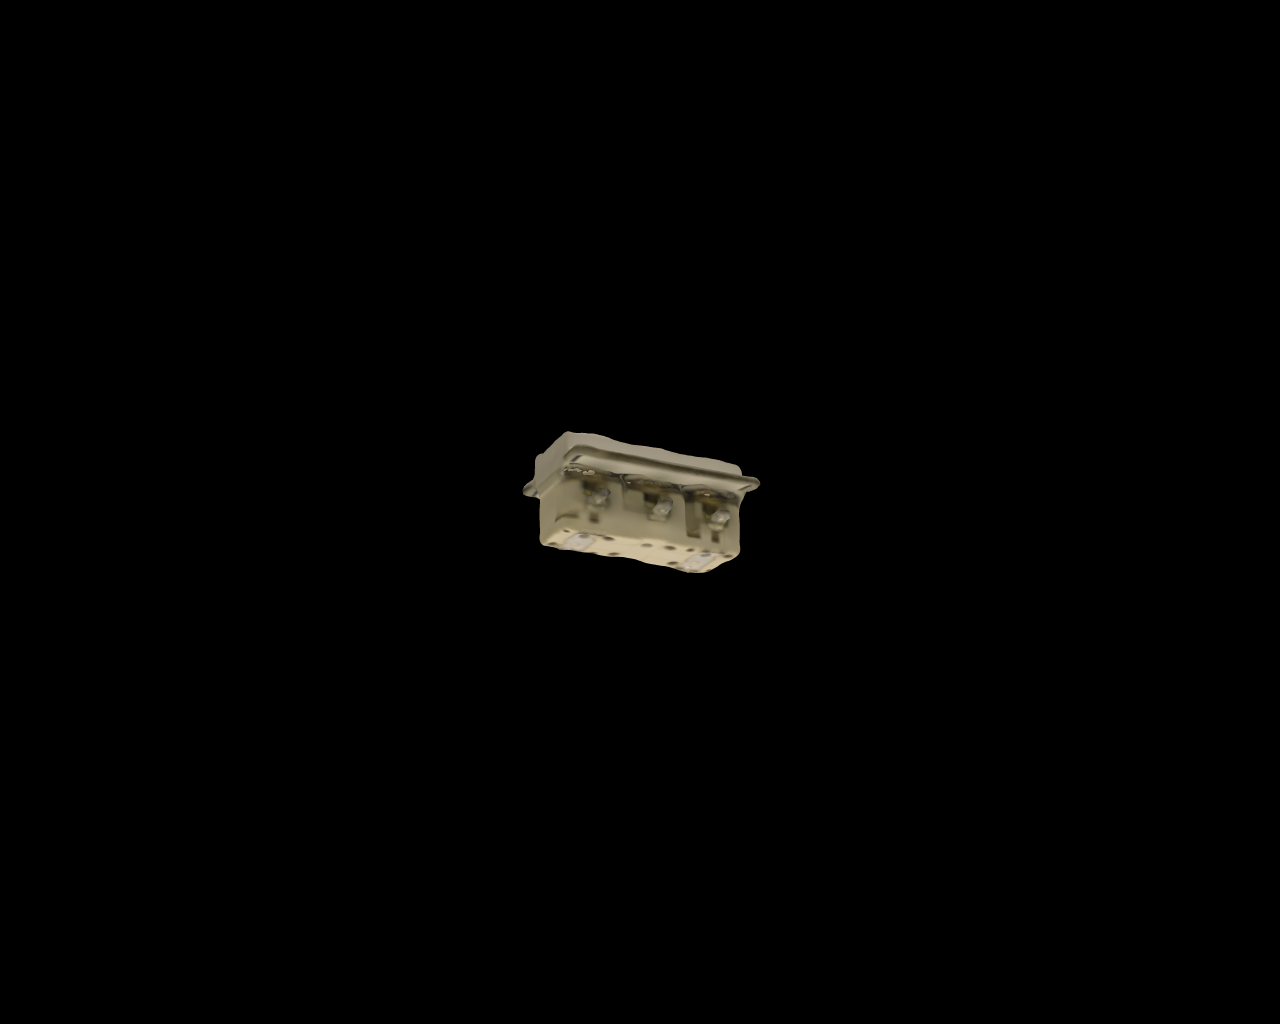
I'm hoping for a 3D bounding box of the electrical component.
[{"bbox_3d":[0.001,-0.003,0.650,0.121,0.063,0.078,11,-23,-27],"label":"electrical component"}]
